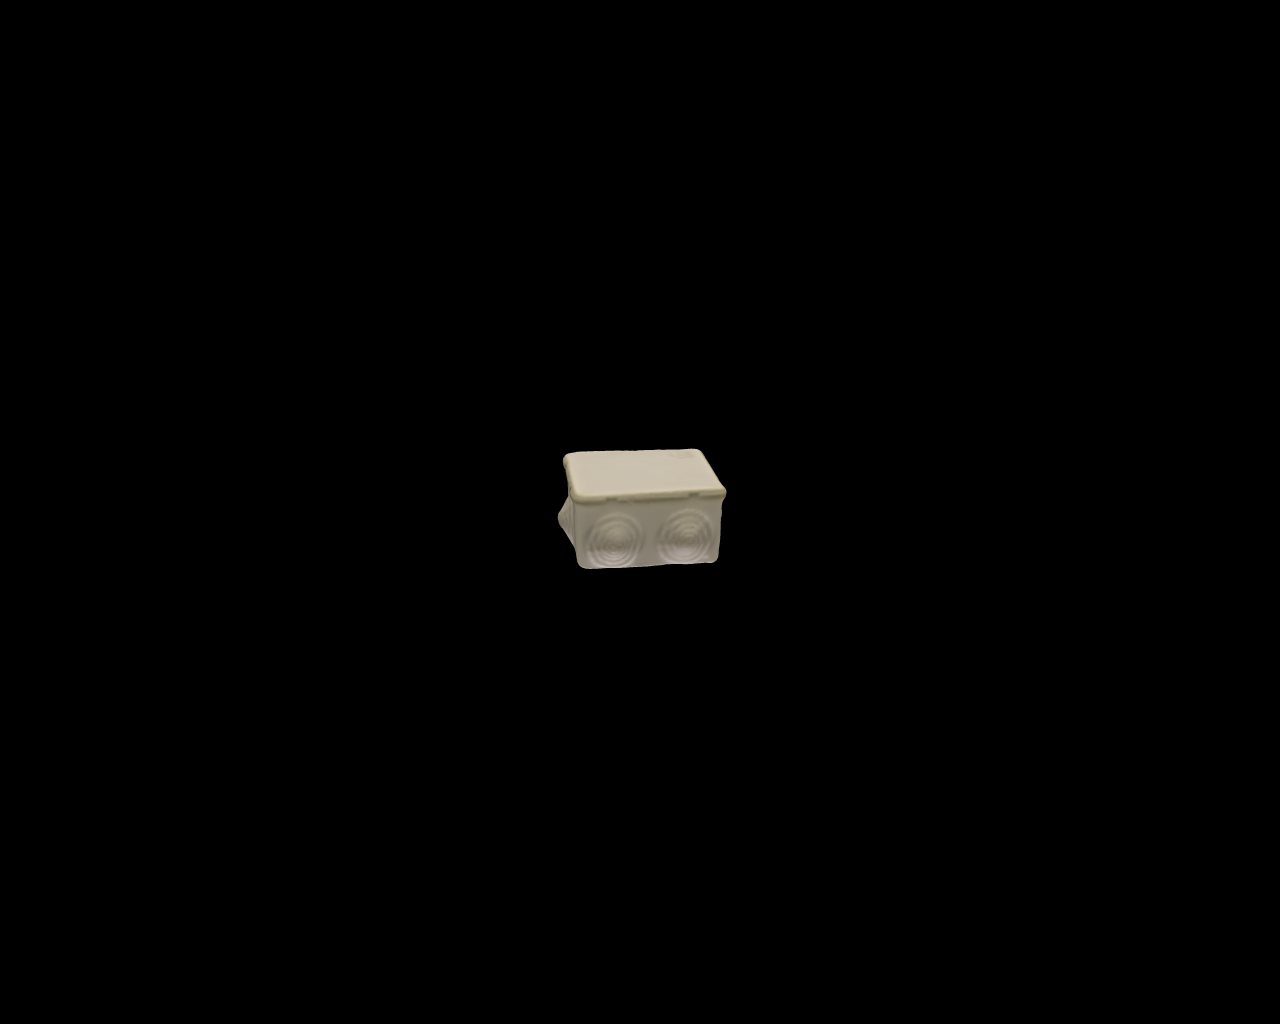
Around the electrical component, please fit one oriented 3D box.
[{"bbox_3d":[0.001,-0.003,0.650,0.100,0.048,0.100,-3,20,-7],"label":"electrical component"}]
